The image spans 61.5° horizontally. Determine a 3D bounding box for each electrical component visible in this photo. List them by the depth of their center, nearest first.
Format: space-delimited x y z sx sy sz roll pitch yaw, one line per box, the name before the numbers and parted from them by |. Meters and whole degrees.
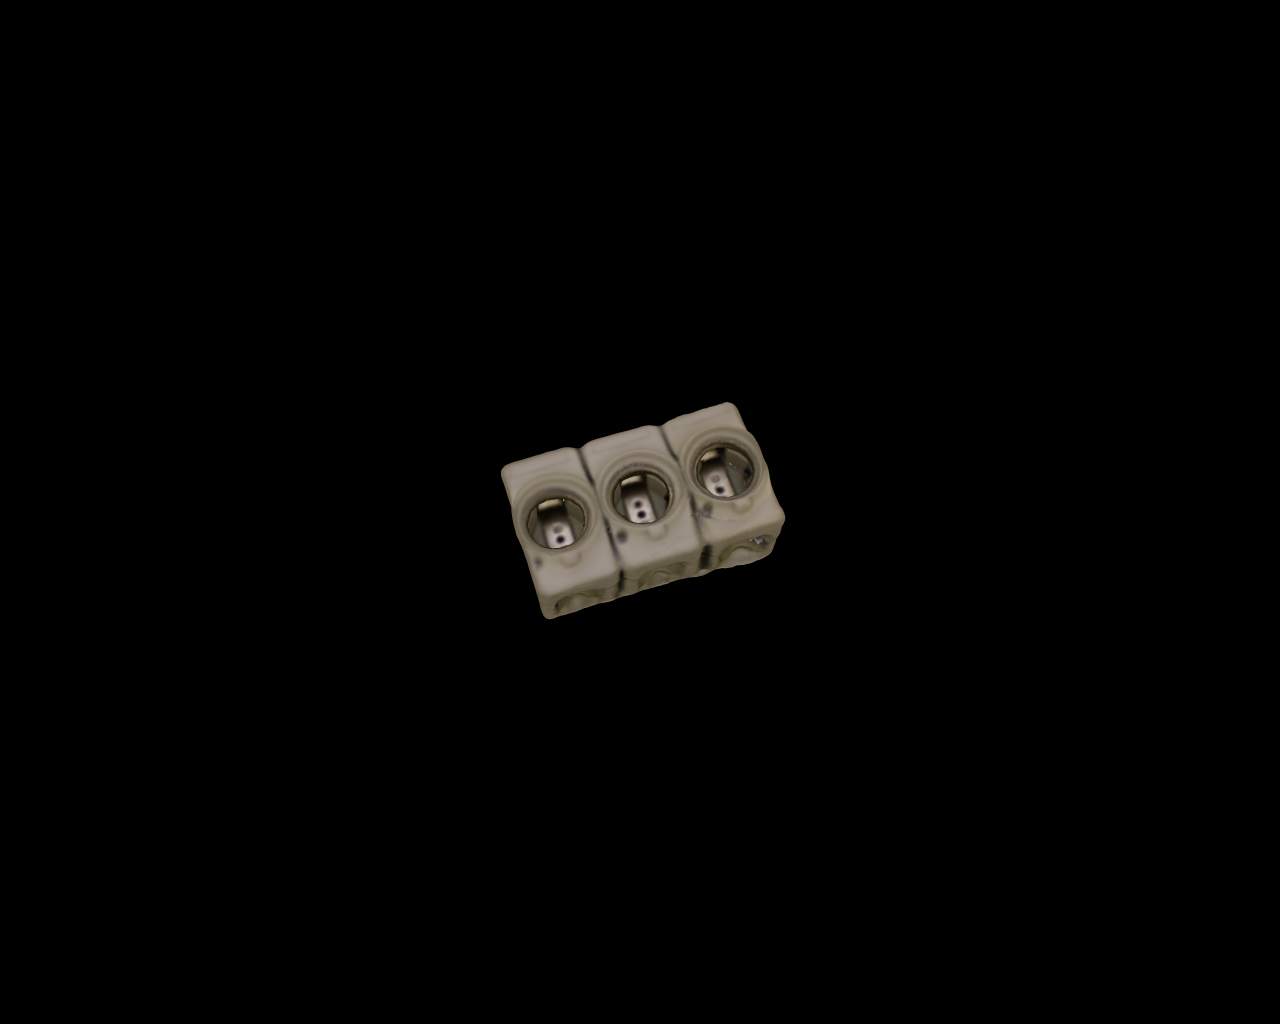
electrical component | 0.001 -0.003 0.650 0.150 0.089 0.061 -17 -22 -7
